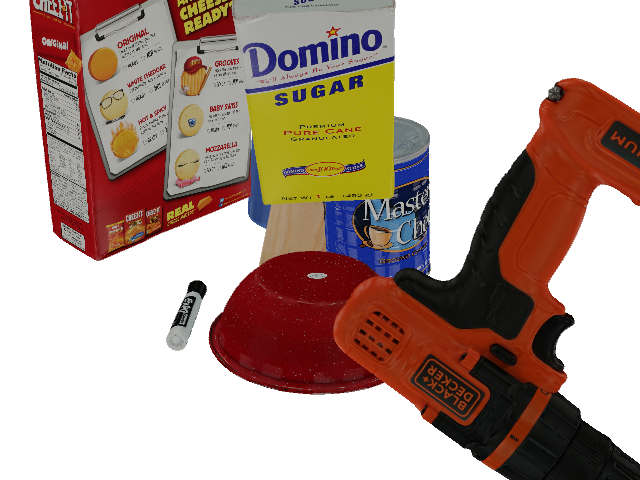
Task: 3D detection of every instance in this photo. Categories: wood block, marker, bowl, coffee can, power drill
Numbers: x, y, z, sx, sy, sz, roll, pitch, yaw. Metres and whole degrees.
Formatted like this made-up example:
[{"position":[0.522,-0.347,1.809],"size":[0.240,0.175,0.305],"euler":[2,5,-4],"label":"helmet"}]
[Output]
[{"position":[-0.014,0.030,1.232],"size":[0.090,0.206,0.090],"euler":[19,20,20],"label":"wood block"},{"position":[-0.126,0.068,1.013],"size":[0.020,0.020,0.121],"euler":[0,22,4],"label":"marker"},{"position":[-0.004,0.051,0.808],"size":[0.162,0.055,0.162],"euler":[2,24,-1],"label":"bowl"},{"position":[0.053,-0.034,1.011],"size":[0.103,0.140,0.103],"euler":[-3,29,1],"label":"coffee can"},{"position":[0.124,0.030,0.527],"size":[0.184,0.188,0.057],"euler":[35,11,5],"label":"power drill"}]

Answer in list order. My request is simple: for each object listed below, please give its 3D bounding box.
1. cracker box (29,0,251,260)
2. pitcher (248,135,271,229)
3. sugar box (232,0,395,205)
[{"position":[-0.132,-0.113,0.817],"size":[0.072,0.214,0.163],"euler":[25,36,36],"label":"cracker box"},{"position":[-0.020,-0.133,1.387],"size":[0.144,0.243,0.149],"euler":[0,24,-18],"label":"pitcher"},{"position":[0.000,-0.091,0.668],"size":[0.093,0.048,0.176],"euler":[-4,-33,2],"label":"sugar box"}]
